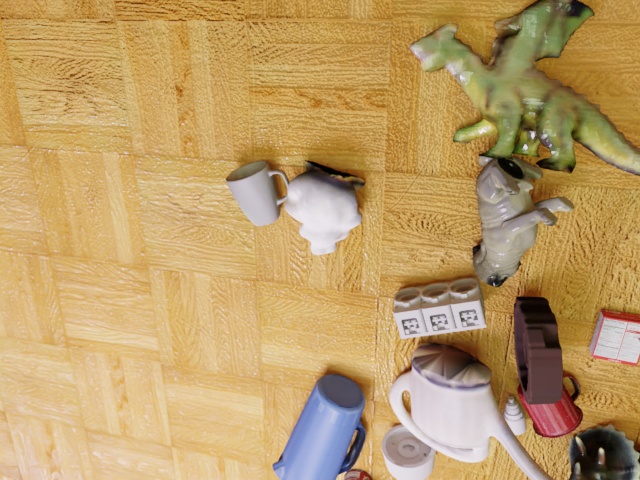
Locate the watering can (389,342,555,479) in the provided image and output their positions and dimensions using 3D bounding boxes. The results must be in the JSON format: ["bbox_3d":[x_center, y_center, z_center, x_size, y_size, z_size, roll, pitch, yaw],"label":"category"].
[{"bbox_3d":[0.278,0.318,0.944,0.349,0.105,0.221,12,116,38],"label":"watering can"}]

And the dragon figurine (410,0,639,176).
[{"bbox_3d":[0.333,-0.231,0.755,0.411,0.123,0.240,10,105,10],"label":"dragon figurine"}]

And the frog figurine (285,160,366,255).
[{"bbox_3d":[0.003,-0.046,0.904,0.137,0.124,0.158,13,104,-11],"label":"frog figurine"}]
